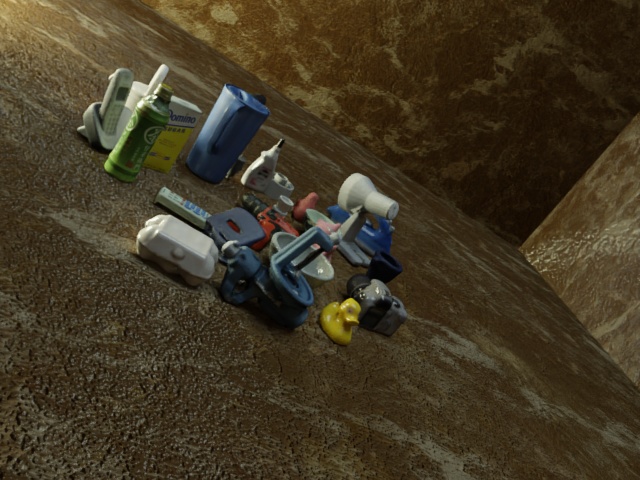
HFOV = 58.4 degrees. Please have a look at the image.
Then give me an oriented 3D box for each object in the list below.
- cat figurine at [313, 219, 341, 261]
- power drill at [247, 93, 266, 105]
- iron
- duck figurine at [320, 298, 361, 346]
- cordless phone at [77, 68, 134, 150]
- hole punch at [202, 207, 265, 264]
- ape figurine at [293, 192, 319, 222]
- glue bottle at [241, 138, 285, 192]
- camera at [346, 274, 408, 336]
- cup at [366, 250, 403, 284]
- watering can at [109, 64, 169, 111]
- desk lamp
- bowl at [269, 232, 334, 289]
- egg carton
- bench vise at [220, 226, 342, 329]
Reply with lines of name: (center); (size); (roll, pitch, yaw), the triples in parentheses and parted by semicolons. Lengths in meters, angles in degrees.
cat figurine: (0.014, 0.005, 1.485); (0.067, 0.117, 0.127); (27, 21, -26)
power drill: (-0.255, -0.347, 1.711); (0.075, 0.208, 0.230); (37, 19, 1)
iron: (0.153, -0.054, 1.833); (0.258, 0.141, 0.119); (39, 19, 9)
duck figurine: (0.051, 0.162, 1.228); (0.078, 0.086, 0.104); (24, 22, -32)
cordless phone: (-0.446, -0.295, 1.292); (0.094, 0.185, 0.148); (38, 19, 6)
hole punch: (-0.186, -0.012, 1.220); (0.108, 0.091, 0.101); (45, 20, 23)
ape figurine: (-0.035, -0.099, 1.688); (0.077, 0.092, 0.076); (42, 20, 18)
glue bottle: (-0.152, -0.221, 1.647); (0.078, 0.173, 0.037); (18, 25, -42)
camera: (0.130, 0.143, 1.389); (0.144, 0.100, 0.136); (25, 22, -31)
cup: (0.161, 0.087, 1.584); (0.118, 0.095, 0.091); (12, 30, -51)
watering can: (-0.441, -0.357, 1.432); (0.174, 0.194, 0.100); (19, 25, -41)
desk lamp: (0.123, -0.063, 1.692); (0.202, 0.213, 0.118); (47, 21, 29)
bowl: (-0.054, 0.060, 1.303); (0.168, 0.074, 0.167); (32, 19, -12)
egg carton: (-0.260, 0.017, 1.053); (0.150, 0.069, 0.107); (31, 19, -14)
bench vise: (-0.072, 0.051, 1.070); (0.208, 0.219, 0.121); (24, 22, -32)
